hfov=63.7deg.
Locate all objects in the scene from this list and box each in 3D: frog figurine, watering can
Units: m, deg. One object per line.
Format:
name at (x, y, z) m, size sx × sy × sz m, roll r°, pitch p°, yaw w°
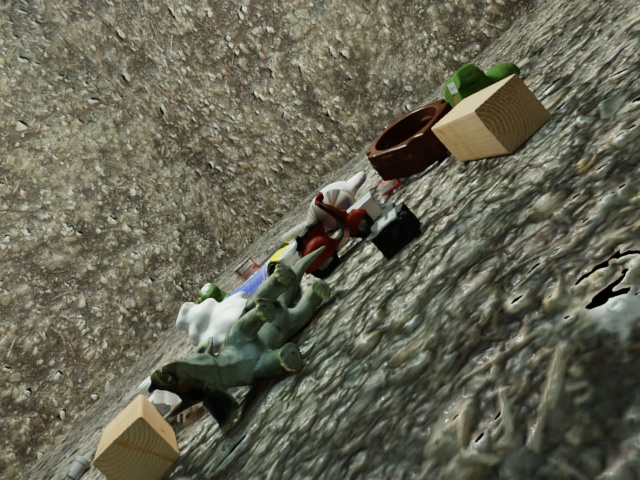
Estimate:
frog figurine at (-0.174, 0.147, 0.940) m, size 0.140 × 0.159 × 0.120 m, roll -55°, pitch -1°, yaw -38°
watering can at (0.005, -0.077, 1.526) m, size 0.345 × 0.103 × 0.227 m, roll -40°, pitch 8°, yaw 13°
